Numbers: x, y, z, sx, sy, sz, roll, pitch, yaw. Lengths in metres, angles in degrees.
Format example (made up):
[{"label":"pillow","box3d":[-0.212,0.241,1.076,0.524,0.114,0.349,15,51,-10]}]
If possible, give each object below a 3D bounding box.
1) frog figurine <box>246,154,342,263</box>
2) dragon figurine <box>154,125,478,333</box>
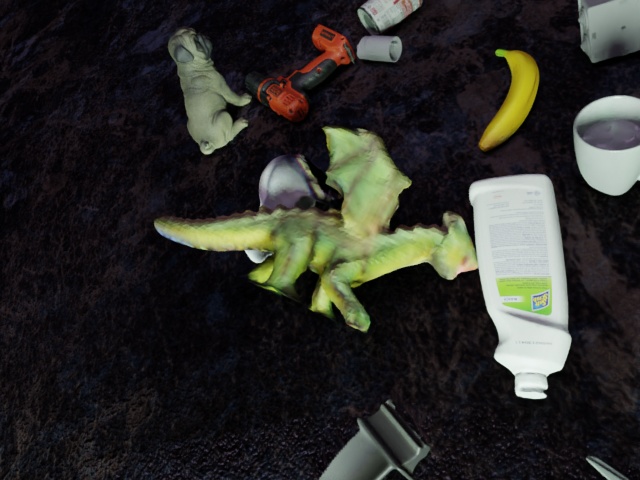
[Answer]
[{"label":"frog figurine","box3d":[-0.060,-0.048,0.768,0.158,0.122,0.139,-37,14,16]},{"label":"dragon figurine","box3d":[0.002,-0.033,0.660,0.411,0.244,0.121,26,-7,10]}]
